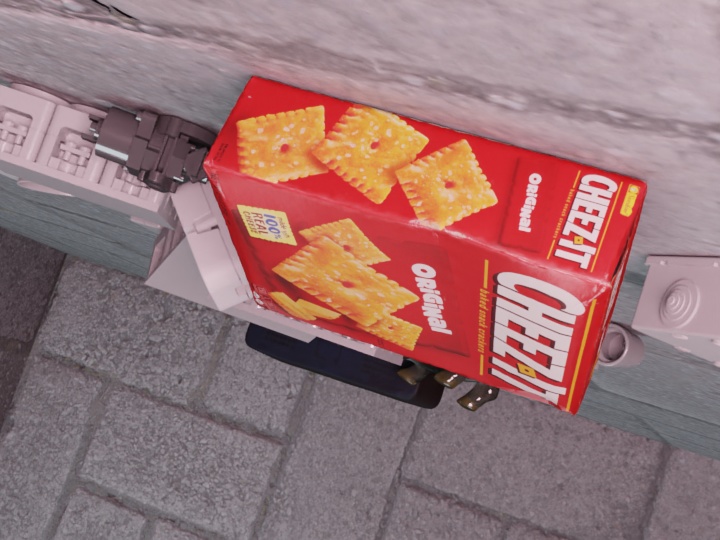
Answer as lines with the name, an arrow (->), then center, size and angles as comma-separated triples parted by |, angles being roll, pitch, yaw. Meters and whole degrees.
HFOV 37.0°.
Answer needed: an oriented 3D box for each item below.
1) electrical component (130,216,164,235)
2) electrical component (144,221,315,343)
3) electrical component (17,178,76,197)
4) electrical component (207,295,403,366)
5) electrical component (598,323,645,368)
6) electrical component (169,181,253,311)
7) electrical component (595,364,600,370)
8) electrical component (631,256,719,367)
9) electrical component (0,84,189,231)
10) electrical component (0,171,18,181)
electrical component -> -0.179, -0.054, 1.113 | 0.076, 0.047, 0.083 | 16, 173, 23
electrical component -> -0.104, -0.003, 1.071 | 0.186, 0.060, 0.105 | 22, 143, -24
electrical component -> -0.239, -0.087, 0.935 | 0.099, 0.064, 0.099 | 19, 173, 2
electrical component -> -0.034, 0.023, 0.890 | 0.150, 0.061, 0.089 | 18, 176, 18
electrical component -> 0.242, 0.073, 1.008 | 0.040, 0.040, 0.046 | 14, 178, 38
electrical component -> -0.095, -0.026, 0.794 | 0.059, 0.095, 0.053 | -23, 151, -4
electrical component -> 0.232, 0.098, 1.139 | 0.048, 0.062, 0.048 | 19, 173, 2
electrical component -> 0.226, 0.029, 0.649 | 0.100, 0.048, 0.100 | 22, 173, -23
electrical component -> -0.210, -0.090, 0.839 | 0.150, 0.061, 0.089 | 19, 173, 1
electrical component -> -0.310, -0.115, 0.939 | 0.050, 0.055, 0.089 | 20, 173, -7
